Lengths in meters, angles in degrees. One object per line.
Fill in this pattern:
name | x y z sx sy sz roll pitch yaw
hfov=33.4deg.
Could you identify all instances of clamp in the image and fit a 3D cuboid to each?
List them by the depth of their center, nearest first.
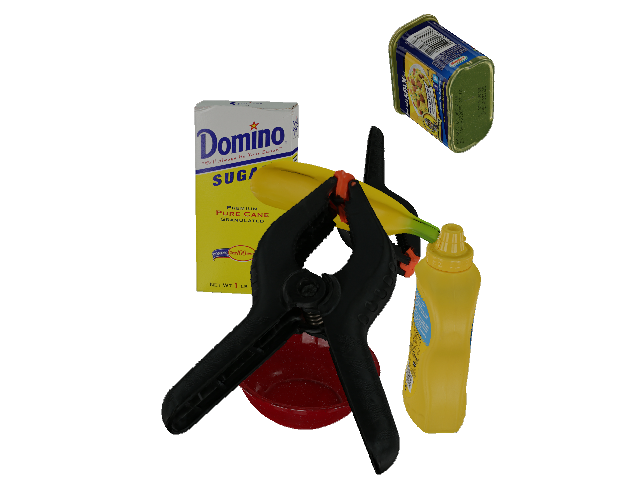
clamp | 0.004 0.041 0.557 0.120 0.171 0.039 19 -27 13
clamp | 0.037 -0.041 1.189 0.164 0.210 0.036 -13 -36 -23

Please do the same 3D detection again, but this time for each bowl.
bowl | -0.018 0.153 1.148 0.162 0.055 0.162 3 29 -2

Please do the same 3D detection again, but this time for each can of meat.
can of meat | 0.112 -0.141 0.971 0.057 0.102 0.084 -31 50 -18

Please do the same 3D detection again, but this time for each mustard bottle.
mustard bottle | 0.110 0.073 0.963 0.058 0.192 0.096 1 29 -3

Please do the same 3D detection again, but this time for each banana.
banana | -0.003 -0.031 0.798 0.198 0.037 0.069 20 -15 47

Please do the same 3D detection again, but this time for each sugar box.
sugar box | -0.068 -0.040 0.989 0.093 0.176 0.048 2 16 7
